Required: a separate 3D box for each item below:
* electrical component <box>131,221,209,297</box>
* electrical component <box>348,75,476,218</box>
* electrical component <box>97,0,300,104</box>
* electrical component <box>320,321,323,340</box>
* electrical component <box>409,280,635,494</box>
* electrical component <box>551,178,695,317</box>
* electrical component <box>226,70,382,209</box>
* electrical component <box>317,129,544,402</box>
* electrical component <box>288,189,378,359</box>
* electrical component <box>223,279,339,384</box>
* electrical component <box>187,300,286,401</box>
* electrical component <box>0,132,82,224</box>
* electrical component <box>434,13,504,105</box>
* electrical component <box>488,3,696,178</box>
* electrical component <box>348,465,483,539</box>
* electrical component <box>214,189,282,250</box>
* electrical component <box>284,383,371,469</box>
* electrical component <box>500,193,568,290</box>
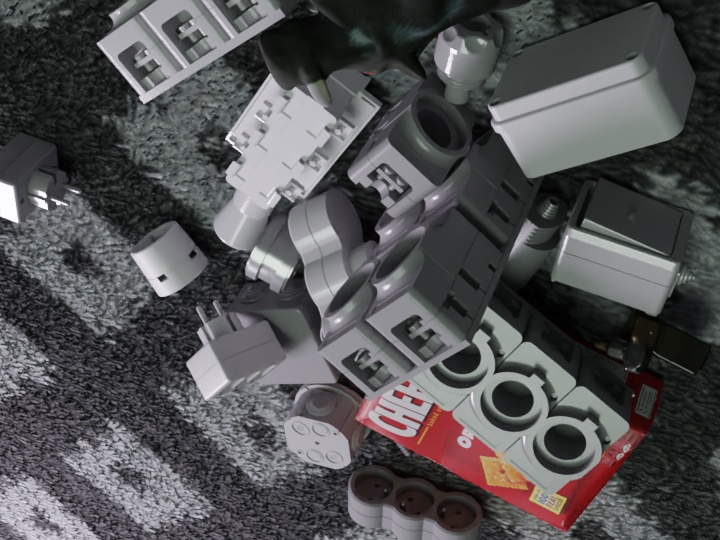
[{"bbox_3d":[-0.172,-0.011,0.967,0.055,0.055,0.047,-18,116,38],"label":"electrical component"},{"bbox_3d":[0.040,-0.090,0.755,0.050,0.089,0.056,42,136,-12],"label":"electrical component"},{"bbox_3d":[-0.103,-0.188,0.740,0.150,0.089,0.061,-21,117,39],"label":"electrical component"},{"bbox_3d":[0.000,0.043,0.921,0.058,0.057,0.078,14,134,17],"label":"electrical component"},{"bbox_3d":[0.118,0.086,0.805,0.150,0.061,0.089,39,118,-2],"label":"electrical component"},{"bbox_3d":[0.193,-0.017,0.760,0.096,0.061,0.061,20,136,11],"label":"electrical component"},{"bbox_3d":[-0.050,-0.104,0.809,0.079,0.063,0.121,37,136,-7],"label":"electrical component"},{"bbox_3d":[0.049,-0.010,0.752,0.060,0.186,0.105,42,135,-12],"label":"electrical component"},{"bbox_3d":[0.000,0.000,0.849,0.074,0.052,0.138,-23,80,27],"label":"electrical component"},{"bbox_3d":[-0.064,0.055,0.973,0.100,0.048,0.099,-5,127,31],"label":"electrical component"},{"bbox_3d":[-0.115,0.061,0.927,0.047,0.066,0.076,-40,75,45],"label":"electrical component"},{"bbox_3d":[-0.287,-0.076,0.958,0.077,0.065,0.047,20,136,11],"label":"electrical component"},{"bbox_3d":[0.071,-0.141,0.725,0.043,0.043,0.062,21,137,10],"label":"electrical component"},{"bbox_3d":[0.147,-0.114,0.685,0.113,0.078,0.057,-14,124,37],"label":"electrical component"},{"bbox_3d":[0.054,0.252,1.088,0.138,0.052,0.073,16,134,15],"label":"electrical component"},{"bbox_3d":[-0.090,-0.053,0.895,0.044,0.044,0.065,33,132,-3],"label":"electrical component"},{"bbox_3d":[-0.032,0.149,1.040,0.080,0.051,0.080,15,135,16],"label":"electrical component"},{"bbox_3d":[0.125,-0.026,0.802,0.043,0.043,0.081,30,137,0],"label":"electrical component"}]
